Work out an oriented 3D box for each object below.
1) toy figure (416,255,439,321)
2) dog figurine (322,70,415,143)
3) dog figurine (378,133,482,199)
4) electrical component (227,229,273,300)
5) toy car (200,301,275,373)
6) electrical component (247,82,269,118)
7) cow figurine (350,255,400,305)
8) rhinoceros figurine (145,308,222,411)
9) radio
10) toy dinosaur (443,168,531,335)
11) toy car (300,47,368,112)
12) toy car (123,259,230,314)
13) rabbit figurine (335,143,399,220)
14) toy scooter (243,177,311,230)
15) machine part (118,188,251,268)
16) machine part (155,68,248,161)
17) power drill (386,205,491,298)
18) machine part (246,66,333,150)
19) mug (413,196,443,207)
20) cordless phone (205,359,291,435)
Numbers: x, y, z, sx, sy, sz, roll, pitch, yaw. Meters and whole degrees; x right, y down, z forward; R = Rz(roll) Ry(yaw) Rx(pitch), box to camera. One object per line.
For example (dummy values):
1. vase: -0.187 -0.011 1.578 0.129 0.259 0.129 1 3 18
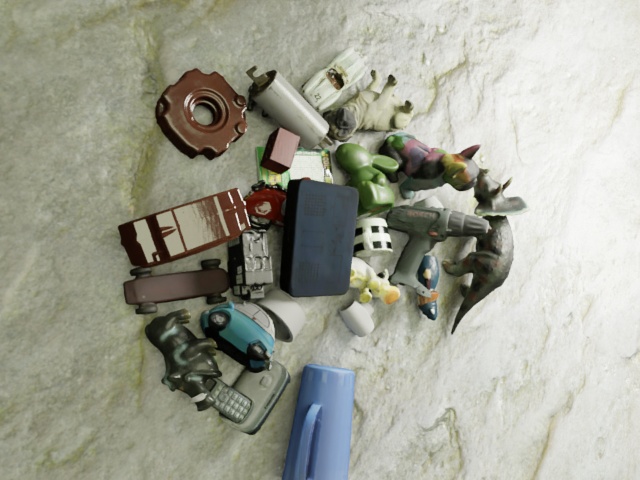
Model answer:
1. toy figure: 0.258 0.114 1.284 0.064 0.058 0.154 12 76 -45
2. dog figurine: 0.110 -0.271 1.239 0.190 0.121 0.172 -45 117 -3
3. dog figurine: 0.257 -0.182 1.227 0.191 0.219 0.108 50 62 -16
4. electrical component: -0.139 0.050 1.046 0.058 0.115 0.134 -3 86 -24
5. toy car: -0.142 0.170 1.016 0.162 0.109 0.103 29 56 15
6. electrical component: -0.122 -0.311 1.147 0.063 0.021 0.094 20 76 -24
7. cow figurine: 0.098 0.083 1.192 0.167 0.068 0.098 26 29 -23
8. rhinoceros figurine: -0.242 0.216 0.974 0.112 0.073 0.190 -31 83 -27
9. radio: -0.002 -0.003 1.068 0.131 0.073 0.229 3 97 -21
10. toy dinosaur: 0.406 0.030 1.299 0.131 0.192 0.404 10 79 -25
11. toy car: 0.034 -0.365 1.217 0.202 0.056 0.073 -46 106 -24
12. toy car: -0.266 0.087 1.009 0.202 0.053 0.089 -7 83 -33
13. rabbit figurine: 0.103 -0.145 1.200 0.159 0.121 0.170 -15 78 -33
14. toy scooter: -0.078 -0.076 1.108 0.184 0.075 0.135 14 91 -28
15. machine part: -0.240 -0.020 0.950 0.201 0.201 0.087 -22 97 -29
16. machine part: -0.231 -0.248 1.064 0.179 0.056 0.179 3 83 -26
17. power drill: 0.247 0.024 1.219 0.086 0.232 0.207 1 105 -66
18. machine part: -0.062 -0.269 1.125 0.243 0.079 0.079 39 68 -33
19. mug: 0.279 -0.054 1.305 0.109 0.081 0.107 -23 90 -37
20. cordless phone: -0.166 0.270 1.038 0.184 0.088 0.146 34 69 -1
